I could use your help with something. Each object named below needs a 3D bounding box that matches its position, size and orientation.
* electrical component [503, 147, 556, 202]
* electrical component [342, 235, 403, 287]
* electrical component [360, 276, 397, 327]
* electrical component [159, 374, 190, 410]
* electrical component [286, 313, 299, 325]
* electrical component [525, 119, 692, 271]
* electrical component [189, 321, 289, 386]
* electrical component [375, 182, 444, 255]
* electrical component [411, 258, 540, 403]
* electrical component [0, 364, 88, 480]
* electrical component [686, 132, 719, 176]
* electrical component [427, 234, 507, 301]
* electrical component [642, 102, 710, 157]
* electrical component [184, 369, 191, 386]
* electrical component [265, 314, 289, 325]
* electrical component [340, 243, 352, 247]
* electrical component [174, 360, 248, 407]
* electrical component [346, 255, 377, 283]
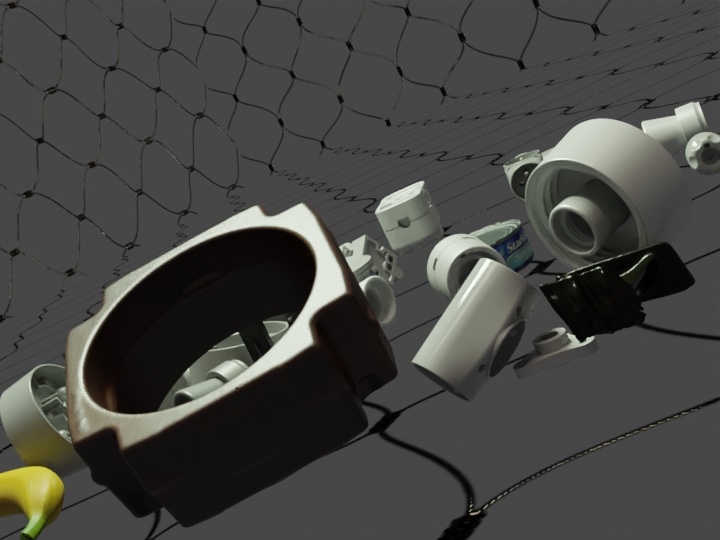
[{"bbox_3d":[0.199,-0.108,1.160,0.079,0.044,0.077,-24,10,12],"label":"electrical component"},{"bbox_3d":[0.000,0.000,1.066,0.055,0.066,0.048,-27,41,40],"label":"electrical component"},{"bbox_3d":[-0.003,0.033,0.927,0.055,0.045,0.045,-18,12,39],"label":"electrical component"},{"bbox_3d":[-0.182,0.124,0.885,0.066,0.047,0.077,-17,13,40],"label":"electrical component"},{"bbox_3d":[-0.074,0.033,1.101,0.079,0.044,0.077,-20,11,30],"label":"electrical component"},{"bbox_3d":[0.163,-0.042,0.736,0.060,0.108,0.108,-39,15,-30],"label":"electrical component"},{"bbox_3d":[-0.102,0.082,0.931,0.099,0.064,0.099,-11,9,2],"label":"electrical component"},{"bbox_3d":[0.057,-0.056,1.197,0.054,0.059,0.095,-23,10,13],"label":"electrical component"},{"bbox_3d":[0.074,0.042,0.663,0.077,0.044,0.079,-56,-22,-8],"label":"electrical component"},{"bbox_3d":[-0.256,0.128,0.916,0.064,0.099,0.099,-31,9,6],"label":"electrical component"},{"bbox_3d":[0.295,-0.101,0.916,0.035,0.035,0.061,-23,8,15],"label":"electrical component"},{"bbox_3d":[0.086,0.002,0.845,0.055,0.055,0.047,-27,14,-7],"label":"electrical component"},{"bbox_3d":[0.301,-0.130,1.020,0.055,0.045,0.045,-21,11,20],"label":"electrical component"},{"bbox_3d":[-0.172,0.105,0.973,0.062,0.043,0.043,-27,10,-2],"label":"electrical component"},{"bbox_3d":[-0.096,0.048,1.018,0.077,0.065,0.047,-14,15,47],"label":"electrical component"},{"bbox_3d":[-0.030,0.002,1.169,0.078,0.040,0.040,-29,11,-21],"label":"electrical component"},{"bbox_3d":[-0.110,0.101,0.840,0.055,0.045,0.045,-32,12,-36],"label":"electrical component"},{"bbox_3d":[-0.018,0.023,0.999,0.080,0.051,0.080,-25,10,5],"label":"electrical component"}]
